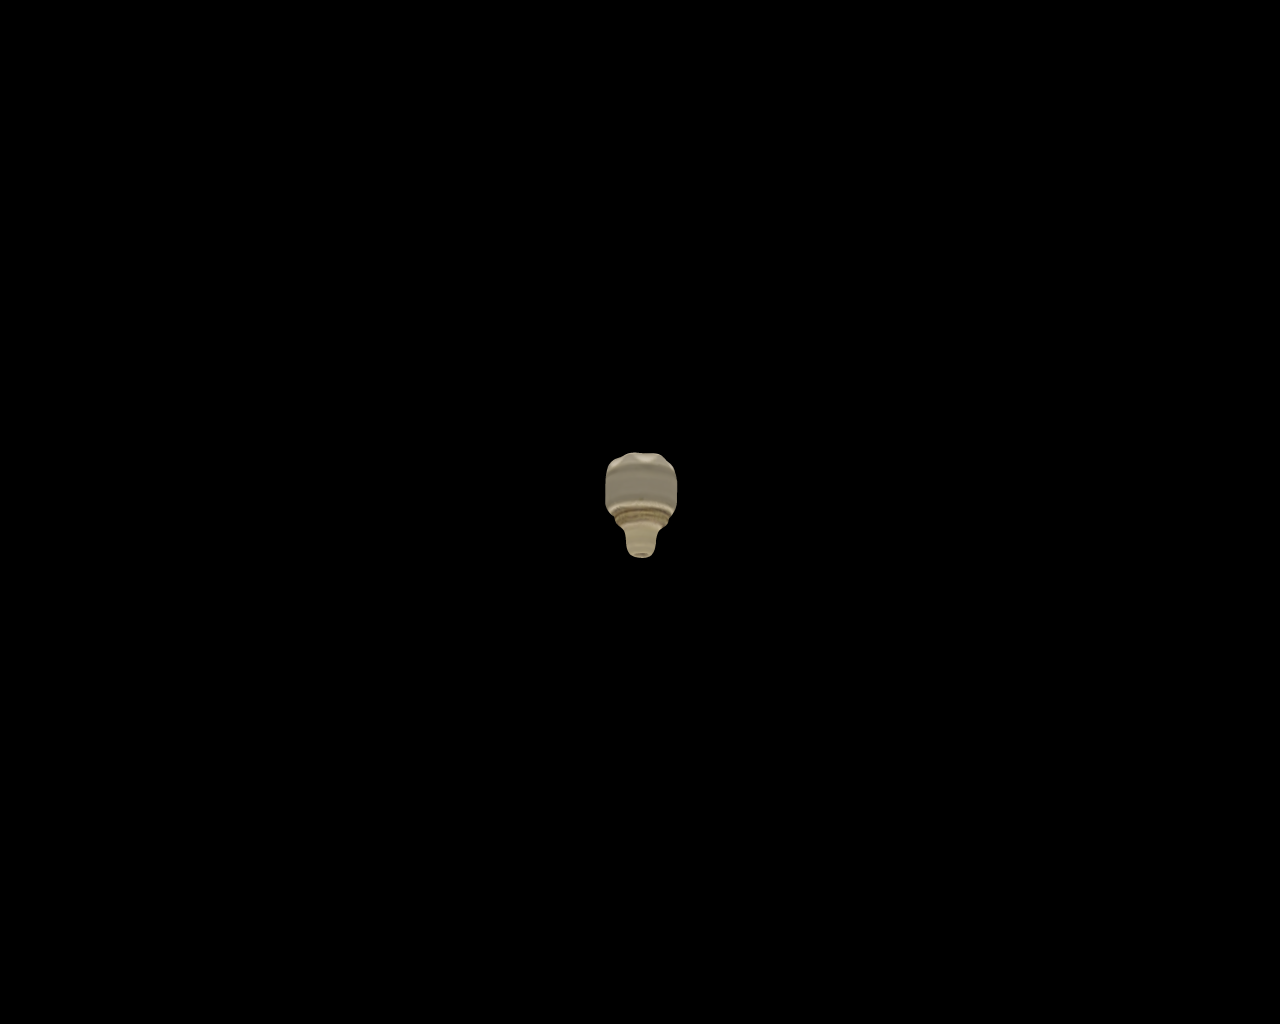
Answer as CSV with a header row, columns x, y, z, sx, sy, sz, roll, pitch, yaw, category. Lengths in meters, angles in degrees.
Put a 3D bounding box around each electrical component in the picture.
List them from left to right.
x,y,z,sx,sy,sz,roll,pitch,yaw,category
0.001,-0.003,0.650,0.043,0.062,0.043,0,-18,0,electrical component
